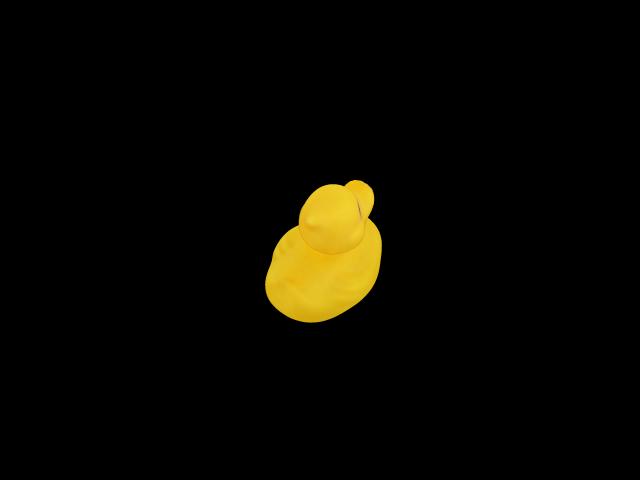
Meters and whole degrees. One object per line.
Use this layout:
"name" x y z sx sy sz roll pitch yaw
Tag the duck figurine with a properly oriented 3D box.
"duck figurine" 0.004 0.001 0.400 0.077 0.086 0.105 33 62 21
